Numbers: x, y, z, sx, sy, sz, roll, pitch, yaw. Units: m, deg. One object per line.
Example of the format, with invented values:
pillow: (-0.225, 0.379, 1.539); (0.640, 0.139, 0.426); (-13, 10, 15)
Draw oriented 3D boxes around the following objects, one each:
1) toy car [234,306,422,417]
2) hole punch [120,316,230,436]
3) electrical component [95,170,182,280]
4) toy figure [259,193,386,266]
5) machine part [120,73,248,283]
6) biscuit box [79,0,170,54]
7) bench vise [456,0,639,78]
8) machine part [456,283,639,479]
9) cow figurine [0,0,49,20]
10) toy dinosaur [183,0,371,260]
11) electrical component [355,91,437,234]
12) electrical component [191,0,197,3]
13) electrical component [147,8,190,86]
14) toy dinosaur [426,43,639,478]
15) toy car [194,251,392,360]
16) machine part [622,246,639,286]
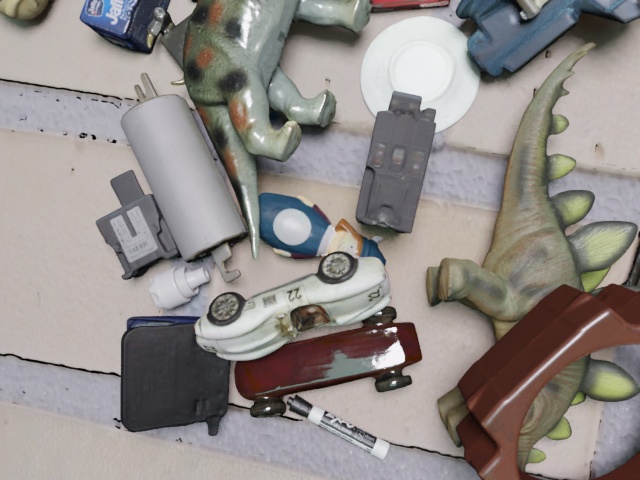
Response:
toy car: (0.007, 0.130, 0.578); (0.202, 0.053, 0.089); (-14, 68, 5)
hole punch: (-0.161, 0.139, 0.591); (0.116, 0.092, 0.142); (2, 87, -24)
electrical component: (-0.206, -0.023, 0.606); (0.075, 0.048, 0.119); (-22, 89, 6)
toy figure: (-0.002, 0.000, 0.577); (0.154, 0.058, 0.064); (24, 120, 4)
machine part: (-0.147, -0.065, 0.583); (0.079, 0.079, 0.243); (-26, 88, 6)
biscuit box: (-0.193, -0.315, 0.595); (0.059, 0.063, 0.202); (21, 92, 7)
bench vise: (0.201, -0.281, 0.495); (0.240, 0.129, 0.223); (54, 137, 2)
machine part: (0.235, 0.153, 0.454); (0.201, 0.087, 0.201); (43, 96, -9)
cow figurine: (-0.304, -0.333, 0.598); (0.127, 0.085, 0.195); (37, 92, 11)
toy dinosaur: (-0.068, -0.201, 0.535); (0.192, 0.131, 0.404); (23, 90, 19)
electrical component: (0.074, -0.076, 0.538); (0.058, 0.115, 0.134); (12, 91, 2)
electrical component: (-0.123, -0.294, 0.607); (0.063, 0.021, 0.094); (-2, 90, 7)
electrical component: (-0.143, -0.214, 0.598); (0.078, 0.045, 0.102); (-32, 87, 7)
toy dinosaur: (0.209, 0.052, 0.533); (0.199, 0.105, 0.470); (-4, 99, -1)
toy car: (-0.027, 0.070, 0.538); (0.202, 0.073, 0.056); (-21, 53, 1)
machine part: (0.385, 0.041, 0.540); (0.139, 0.039, 0.084); (21, 86, 8)
